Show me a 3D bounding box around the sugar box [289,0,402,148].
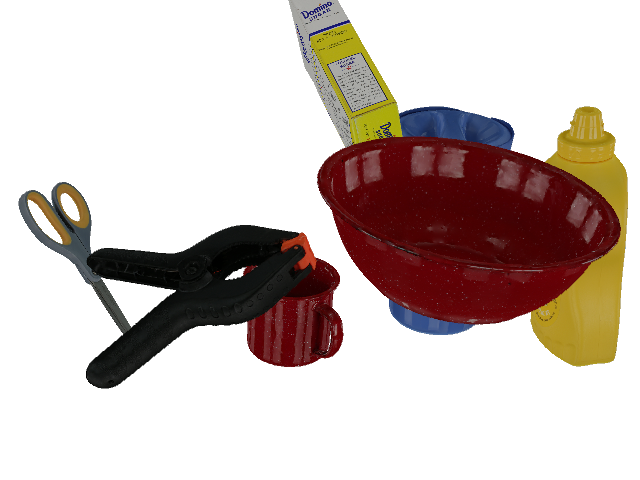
[{"bbox_3d":[0.024,-0.136,0.928,0.048,0.176,0.093,-19,-39,-3],"label":"sugar box"}]

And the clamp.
[{"bbox_3d":[-0.088,0.040,0.731,0.171,0.120,0.039,-13,-38,14],"label":"clamp"}]

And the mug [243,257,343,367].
[{"bbox_3d":[-0.021,0.073,1.032,0.117,0.081,0.093,26,34,38],"label":"mug"}]

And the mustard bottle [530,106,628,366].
[{"bbox_3d":[0.196,-0.008,0.807,0.058,0.192,0.096,-5,26,-7],"label":"mustard bottle"}]

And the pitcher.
[{"bbox_3d":[0.131,-0.016,1.189,0.149,0.243,0.145,-5,27,-13],"label":"pitcher"}]

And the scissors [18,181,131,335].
[{"bbox_3d":[-0.240,0.019,1.132,0.016,0.201,0.096,-27,24,30],"label":"scissors"}]

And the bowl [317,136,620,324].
[{"bbox_3d":[0.075,-0.001,0.577,0.162,0.055,0.162,6,26,-3],"label":"bowl"}]
